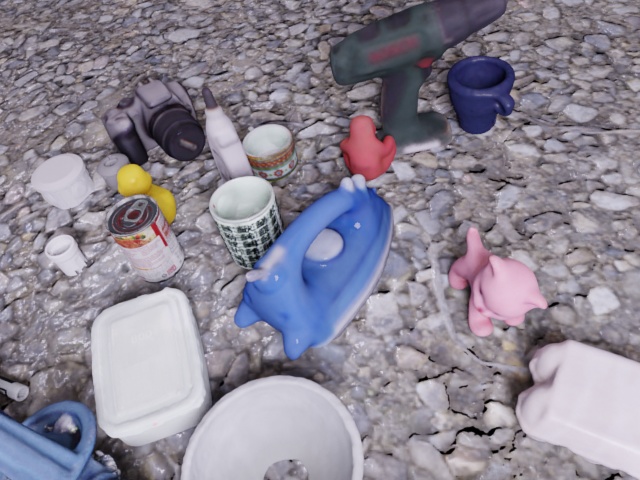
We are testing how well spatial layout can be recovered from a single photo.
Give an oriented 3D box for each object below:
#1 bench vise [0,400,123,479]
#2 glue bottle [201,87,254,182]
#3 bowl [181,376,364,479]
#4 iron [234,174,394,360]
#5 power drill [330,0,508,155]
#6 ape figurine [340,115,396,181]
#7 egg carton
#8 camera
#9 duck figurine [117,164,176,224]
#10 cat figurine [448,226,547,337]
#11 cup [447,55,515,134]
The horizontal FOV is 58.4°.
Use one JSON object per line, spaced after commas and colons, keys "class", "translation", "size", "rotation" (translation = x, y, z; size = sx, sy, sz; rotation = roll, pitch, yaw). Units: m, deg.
{"class": "bench vise", "translation": [-0.225, 0.194, 0.502], "size": [0.207, 0.220, 0.121], "rotation": [3, 52, 14]}
{"class": "glue bottle", "translation": [-0.130, -0.135, 0.784], "size": [0.037, 0.173, 0.078], "rotation": [-32, 52, -14]}
{"class": "bowl", "translation": [-0.038, 0.219, 0.539], "size": [0.167, 0.075, 0.167], "rotation": [-6, 50, 7]}
{"class": "iron", "translation": [0.006, 0.002, 0.665], "size": [0.118, 0.142, 0.259], "rotation": [25, 60, 28]}
{"class": "power drill", "translation": [0.133, -0.223, 0.781], "size": [0.229, 0.209, 0.075], "rotation": [-11, 50, 3]}
{"class": "ape figurine", "translation": [0.064, -0.135, 0.799], "size": [0.077, 0.092, 0.076], "rotation": [13, 55, 21]}
{"class": "egg carton", "translation": [0.265, 0.159, 0.531], "size": [0.150, 0.069, 0.107], "rotation": [17, 56, 23]}
{"class": "camera", "translation": [-0.251, -0.180, 0.893], "size": [0.143, 0.101, 0.136], "rotation": [-33, 52, -16]}
{"class": "duck figurine", "translation": [-0.253, -0.065, 0.809], "size": [0.077, 0.086, 0.104], "rotation": [-31, 52, -14]}
{"class": "cat figurine", "translation": [0.186, 0.041, 0.612], "size": [0.067, 0.118, 0.127], "rotation": [-17, 50, -2]}
{"class": "cup", "translation": [0.233, -0.191, 0.810], "size": [0.092, 0.095, 0.117], "rotation": [-25, 50, -9]}
